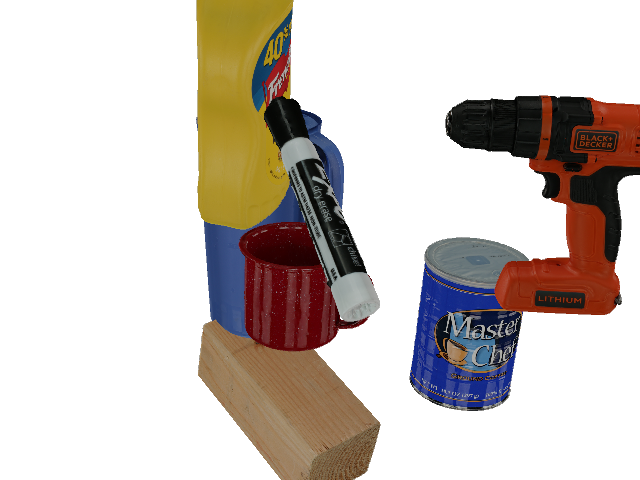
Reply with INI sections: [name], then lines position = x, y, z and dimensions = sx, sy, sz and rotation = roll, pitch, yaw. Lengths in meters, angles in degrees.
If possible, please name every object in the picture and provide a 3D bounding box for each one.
[marker]
position = -0.001, -0.018, 0.500
dimensions = 0.020, 0.121, 0.020
rotation = -17, -28, -9
[pitcher]
position = -0.059, -0.019, 1.157
dimensions = 0.145, 0.243, 0.149
rotation = -2, 20, -10
[wood block]
position = -0.038, 0.171, 1.158
dimensions = 0.090, 0.090, 0.206
rotation = -21, 50, -31
[mug]
position = -0.011, 0.041, 0.890
dimensions = 0.117, 0.081, 0.093
rotation = 10, 25, 15
[mustard bottle]
position = -0.047, -0.108, 0.677
dimensions = 0.058, 0.192, 0.096
rotation = 12, 38, 12
[coffee can]
position = 0.146, 0.081, 1.051
dimensions = 0.103, 0.140, 0.103
rotation = 4, 24, -2
[power drill]
position = 0.192, -0.031, 0.895
dimensions = 0.184, 0.188, 0.057
rotation = 4, 29, 5
